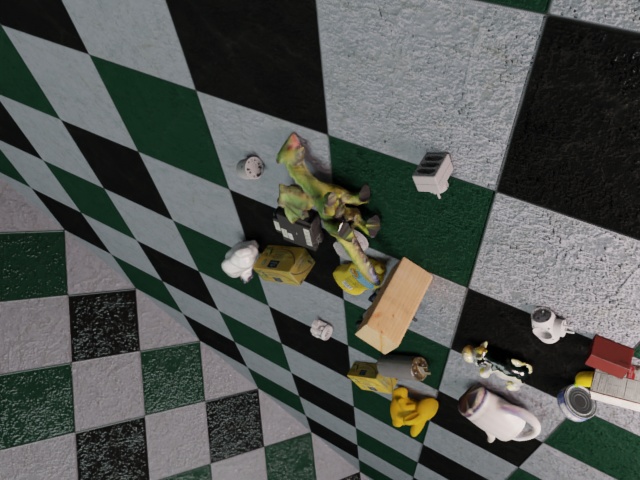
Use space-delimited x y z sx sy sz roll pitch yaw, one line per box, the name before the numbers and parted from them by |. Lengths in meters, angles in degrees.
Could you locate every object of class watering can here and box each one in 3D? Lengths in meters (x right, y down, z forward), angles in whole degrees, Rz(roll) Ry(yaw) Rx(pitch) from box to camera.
watering can | 0.526 0.552 1.590 0.225 0.106 0.340 32 151 6

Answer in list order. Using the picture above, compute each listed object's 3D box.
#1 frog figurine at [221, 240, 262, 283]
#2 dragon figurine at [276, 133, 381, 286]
frog figurine | -0.250 0.053 1.613 0.124 0.137 0.157 54 179 22
dragon figurine | 0.004 -0.061 1.210 0.244 0.124 0.401 18 139 41
